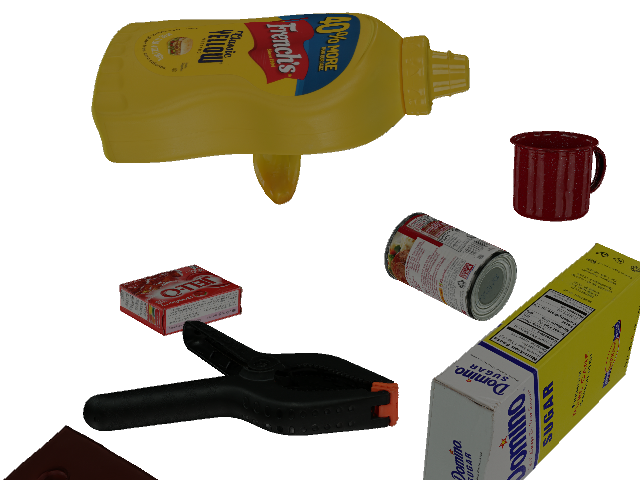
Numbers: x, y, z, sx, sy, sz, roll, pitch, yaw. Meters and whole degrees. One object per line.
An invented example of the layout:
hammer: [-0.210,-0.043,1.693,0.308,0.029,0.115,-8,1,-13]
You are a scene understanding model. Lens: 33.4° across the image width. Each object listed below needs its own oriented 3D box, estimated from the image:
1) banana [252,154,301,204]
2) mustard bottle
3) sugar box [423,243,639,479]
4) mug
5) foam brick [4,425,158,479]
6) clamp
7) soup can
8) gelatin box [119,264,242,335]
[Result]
banana: [-0.008,-0.094,0.808,0.070,0.037,0.197,21,41,20]
mustard bottle: [-0.018,-0.084,0.566,0.192,0.058,0.096,-1,40,10]
sugar box: [0.130,0.081,0.632,0.048,0.093,0.175,25,42,31]
mug: [0.261,-0.071,1.161,0.117,0.081,0.093,-10,20,-27]
foam brick: [-0.094,0.127,0.450,0.078,0.051,0.052,22,45,28]
clamp: [-0.044,0.101,0.777,0.210,0.036,0.164,3,19,13]
soup can: [0.118,0.023,0.967,0.102,0.068,0.068,27,18,40]
gelatin box: [-0.127,0.053,0.977,0.089,0.030,0.073,-15,26,-39]
